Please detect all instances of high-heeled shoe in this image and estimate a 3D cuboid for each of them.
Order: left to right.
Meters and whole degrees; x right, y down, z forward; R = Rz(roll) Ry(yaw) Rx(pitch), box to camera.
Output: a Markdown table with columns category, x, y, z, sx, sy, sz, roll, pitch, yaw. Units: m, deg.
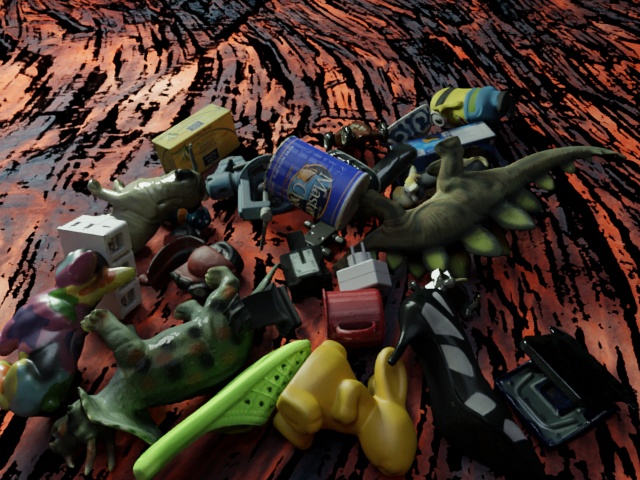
| category | x | y | z | sx | sy | sz | roll | pitch | yaw |
| --- | --- | --- | --- | --- | --- | --- | --- | --- | --- |
| high-heeled shoe | 0.191 | 0.170 | 0.674 | 0.249 | 0.086 | 0.145 | 41 | 50 | 9 |

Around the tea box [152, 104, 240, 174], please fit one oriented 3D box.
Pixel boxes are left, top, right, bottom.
| category | x | y | z | sx | sy | sz | roll | pitch | yaw |
| --- | --- | --- | --- | --- | --- | --- | --- | --- | --- |
| tea box | -0.262 | -0.207 | 1.152 | 0.068 | 0.098 | 0.169 | 25 | 55 | 32 |

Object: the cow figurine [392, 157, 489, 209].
| category | x | y | z | sx | sy | sz | roll | pitch | yaw |
| --- | --- | --- | --- | --- | --- | --- | --- | --- | --- |
| cow figurine | 0.212 | -0.099 | 0.953 | 0.167 | 0.098 | 0.068 | -6 | 50 | 4 |

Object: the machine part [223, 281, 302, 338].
| category | x | y | z | sx | sy | sz | roll | pitch | yaw |
| --- | --- | --- | --- | --- | --- | --- | --- | --- | --- |
| machine part | -0.078 | 0.103 | 0.775 | 0.039 | 0.139 | 0.084 | -28 | 74 | 30 |

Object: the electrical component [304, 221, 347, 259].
| category | x | y | z | sx | sy | sz | roll | pitch | yaw |
| --- | --- | --- | --- | --- | --- | --- | --- | --- | --- |
| electrical component | -0.002 | -0.003 | 0.945 | 0.094 | 0.021 | 0.063 | 29 | 56 | 33 |

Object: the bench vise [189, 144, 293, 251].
| category | x | y | z | sx | sy | sz | roll | pitch | yaw |
| --- | --- | --- | --- | --- | --- | --- | --- | --- | --- |
| bench vise | -0.126 | -0.092 | 0.985 | 0.224 | 0.128 | 0.241 | -3 | 30 | -7 |

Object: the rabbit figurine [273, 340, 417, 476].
| category | x | y | z | sx | sy | sz | roll | pitch | yaw |
| --- | --- | --- | --- | --- | --- | --- | --- | --- | --- |
| rabbit figurine | 0.047 | 0.214 | 0.669 | 0.173 | 0.121 | 0.162 | 32 | 47 | 19 |

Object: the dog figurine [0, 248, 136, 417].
| category | x | y | z | sx | sy | sz | roll | pitch | yaw |
| --- | --- | --- | --- | --- | --- | --- | --- | --- | --- |
| dog figurine | -0.356 | 0.116 | 0.759 | 0.219 | 0.108 | 0.192 | -44 | 49 | 10 |

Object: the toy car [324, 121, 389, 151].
| category | x | y | z | sx | sy | sz | roll | pitch | yaw |
| --- | --- | --- | --- | --- | --- | --- | --- | --- | --- |
| toy car | 0.068 | -0.207 | 1.061 | 0.089 | 0.053 | 0.202 | -5 | 7 | -12 |

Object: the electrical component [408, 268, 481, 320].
| category | x | y | z | sx | sy | sz | roll | pitch | yaw |
| --- | --- | --- | --- | --- | --- | --- | --- | --- | --- |
| electrical component | 0.184 | 0.080 | 0.777 | 0.078 | 0.102 | 0.045 | -34 | 39 | 12 |

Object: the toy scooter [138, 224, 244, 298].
| category | x | y | z | sx | sy | sz | roll | pitch | yaw |
| --- | --- | --- | --- | --- | --- | --- | --- | --- | --- |
| toy scooter | -0.224 | 0.046 | 0.899 | 0.184 | 0.075 | 0.135 | 24 | 53 | 35 |

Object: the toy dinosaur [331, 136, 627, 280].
| category | x | y | z | sx | sy | sz | roll | pitch | yaw |
| --- | --- | --- | --- | --- | --- | --- | --- | --- | --- |
| toy dinosaur | 0.226 | -0.053 | 0.843 | 0.471 | 0.105 | 0.198 | -32 | 73 | 9 |

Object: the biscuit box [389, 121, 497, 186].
| category | x | y | z | sx | sy | sz | roll | pitch | yaw |
| --- | --- | --- | --- | --- | --- | --- | --- | --- | --- |
| biscuit box | 0.236 | -0.167 | 1.043 | 0.203 | 0.062 | 0.059 | -16 | 45 | -5 |

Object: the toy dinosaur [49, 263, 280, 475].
| category | x | y | z | sx | sy | sz | roll | pitch | yaw |
| --- | --- | --- | --- | --- | --- | --- | --- | --- | --- |
| toy dinosaur | -0.182 | 0.159 | 0.751 | 0.405 | 0.131 | 0.192 | -24 | 65 | -26 |

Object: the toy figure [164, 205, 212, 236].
| category | x | y | z | sx | sy | sz | roll | pitch | yaw |
| --- | --- | --- | --- | --- | --- | --- | --- | --- | --- |
| toy figure | -0.259 | -0.055 | 1.018 | 0.155 | 0.064 | 0.058 | 19 | 41 | 28 |

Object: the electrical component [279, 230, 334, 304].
| category | x | y | z | sx | sy | sz | roll | pitch | yaw |
| --- | --- | --- | --- | --- | --- | --- | --- | --- | --- |
| electrical component | -0.029 | 0.041 | 0.886 | 0.075 | 0.047 | 0.119 | -18 | 44 | -9 |

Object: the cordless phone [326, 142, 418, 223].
| category | x | y | z | sx | sy | sz | roll | pitch | yaw |
| --- | --- | --- | --- | --- | --- | --- | --- | --- | --- |
| cordless phone | 0.077 | -0.133 | 0.991 | 0.184 | 0.088 | 0.147 | -43 | 51 | -12 |

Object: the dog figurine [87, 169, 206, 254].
| category | x | y | z | sx | sy | sz | roll | pitch | yaw |
| --- | --- | --- | --- | --- | --- | --- | --- | --- | --- |
| dog figurine | -0.296 | -0.039 | 0.954 | 0.191 | 0.172 | 0.121 | 1 | 17 | 12 |

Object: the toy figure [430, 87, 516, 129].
| category | x | y | z | sx | sy | sz | roll | pitch | yaw |
| --- | --- | --- | --- | --- | --- | --- | --- | --- | --- |
| toy figure | 0.309 | -0.272 | 1.098 | 0.180 | 0.082 | 0.089 | 4 | 51 | 47 |

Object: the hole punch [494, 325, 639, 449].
| category | x | y | z | sx | sy | sz | roll | pitch | yaw |
| --- | --- | --- | --- | --- | --- | --- | --- | --- | --- |
| hole punch | 0.296 | 0.183 | 0.665 | 0.116 | 0.092 | 0.142 | 2 | 32 | -32 |
